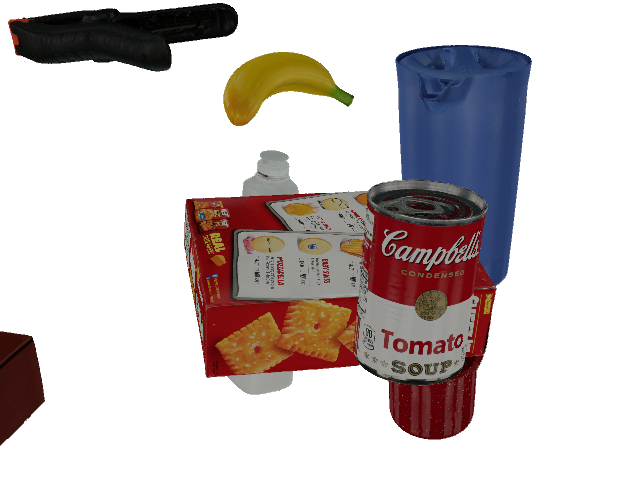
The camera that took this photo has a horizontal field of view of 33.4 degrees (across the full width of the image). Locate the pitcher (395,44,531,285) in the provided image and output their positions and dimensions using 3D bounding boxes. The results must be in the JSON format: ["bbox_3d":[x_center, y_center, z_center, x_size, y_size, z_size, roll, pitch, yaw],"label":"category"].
[{"bbox_3d":[0.149,-0.077,1.103,0.149,0.243,0.145,-8,24,-15],"label":"pitcher"}]

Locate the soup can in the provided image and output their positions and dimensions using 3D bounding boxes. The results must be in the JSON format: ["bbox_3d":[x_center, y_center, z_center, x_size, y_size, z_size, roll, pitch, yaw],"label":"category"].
[{"bbox_3d":[0.056,0.023,0.616,0.068,0.102,0.068,4,22,-2],"label":"soup can"}]

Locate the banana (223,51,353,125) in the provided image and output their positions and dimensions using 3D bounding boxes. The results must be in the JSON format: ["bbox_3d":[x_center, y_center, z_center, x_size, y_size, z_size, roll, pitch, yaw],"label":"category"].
[{"bbox_3d":[-0.039,-0.144,0.979,0.070,0.037,0.197,36,30,20],"label":"banana"}]

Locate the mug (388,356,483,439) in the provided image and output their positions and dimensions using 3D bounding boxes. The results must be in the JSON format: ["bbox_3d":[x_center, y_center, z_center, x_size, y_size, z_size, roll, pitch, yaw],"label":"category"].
[{"bbox_3d":[0.114,0.128,1.019,0.093,0.081,0.117,27,43,37],"label":"mug"}]

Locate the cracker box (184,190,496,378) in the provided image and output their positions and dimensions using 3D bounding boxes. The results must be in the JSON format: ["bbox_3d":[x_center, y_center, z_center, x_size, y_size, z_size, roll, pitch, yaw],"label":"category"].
[{"bbox_3d":[0.007,0.029,0.835,0.213,0.072,0.164,-3,30,-12],"label":"cracker box"}]

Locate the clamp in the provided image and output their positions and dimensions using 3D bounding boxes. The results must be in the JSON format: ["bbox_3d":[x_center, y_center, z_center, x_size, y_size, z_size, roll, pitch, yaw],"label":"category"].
[{"bbox_3d":[-0.149,-0.154,0.792,0.172,0.039,0.120,11,22,28],"label":"clamp"}]

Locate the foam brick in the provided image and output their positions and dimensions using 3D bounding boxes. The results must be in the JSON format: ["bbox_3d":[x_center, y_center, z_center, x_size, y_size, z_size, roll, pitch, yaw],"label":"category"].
[{"bbox_3d":[-0.223,0.099,0.685,0.053,0.051,0.078,6,29,22],"label":"foam brick"}]

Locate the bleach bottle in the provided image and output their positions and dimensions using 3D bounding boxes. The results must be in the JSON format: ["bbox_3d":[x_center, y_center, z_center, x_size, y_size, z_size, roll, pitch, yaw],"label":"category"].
[{"bbox_3d":[-0.060,0.027,1.087,0.068,0.251,0.103,-9,29,-28],"label":"bleach bottle"}]
